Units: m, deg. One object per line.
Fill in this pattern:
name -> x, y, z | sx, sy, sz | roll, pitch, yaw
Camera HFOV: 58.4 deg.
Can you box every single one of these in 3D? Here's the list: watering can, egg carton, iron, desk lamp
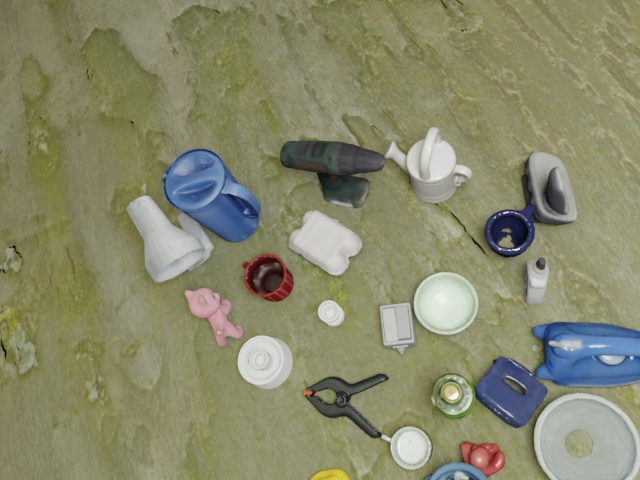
watering can -> 0.217, -0.155, 1.156 | 0.172, 0.194, 0.101 | -5, 70, 13
egg carton -> 0.011, 0.004, 1.222 | 0.150, 0.069, 0.107 | 31, 81, 22
iron -> 0.508, 0.190, 0.988 | 0.257, 0.142, 0.118 | -3, 71, 14
desk lamp -> -0.320, 0.001, 1.231 | 0.118, 0.214, 0.203 | -36, 66, 1

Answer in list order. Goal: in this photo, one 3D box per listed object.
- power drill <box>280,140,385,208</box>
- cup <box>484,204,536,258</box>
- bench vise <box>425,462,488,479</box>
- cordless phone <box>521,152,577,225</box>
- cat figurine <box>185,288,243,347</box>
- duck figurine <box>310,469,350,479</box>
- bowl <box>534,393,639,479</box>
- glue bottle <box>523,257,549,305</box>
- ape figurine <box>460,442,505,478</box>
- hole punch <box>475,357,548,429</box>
power drill -> 0.039, -0.143, 1.190 | 0.229, 0.209, 0.076 | 12, 75, 18
cup -> 0.376, -0.013, 1.119 | 0.091, 0.095, 0.118 | 40, 85, 23
bench vise -> 0.263, 0.424, 0.928 | 0.207, 0.220, 0.121 | -8, 69, 12
cordless phone -> 0.442, -0.117, 1.088 | 0.094, 0.185, 0.147 | -12, 69, 11
cat figurine -> -0.229, 0.154, 1.207 | 0.067, 0.118, 0.127 | -33, 66, 2
duck figurine -> 0.004, 0.469, 1.053 | 0.104, 0.086, 0.077 | -38, 66, 0
bowl -> 0.452, 0.351, 0.983 | 0.167, 0.075, 0.167 | -5, 70, 13
glue bottle -> 0.396, 0.064, 1.044 | 0.037, 0.173, 0.078 | -1, 71, 15
ape figurine -> 0.282, 0.385, 1.007 | 0.077, 0.092, 0.076 | 33, 82, 22
hole punch -> 0.342, 0.270, 1.031 | 0.108, 0.091, 0.101 | 35, 83, 23
